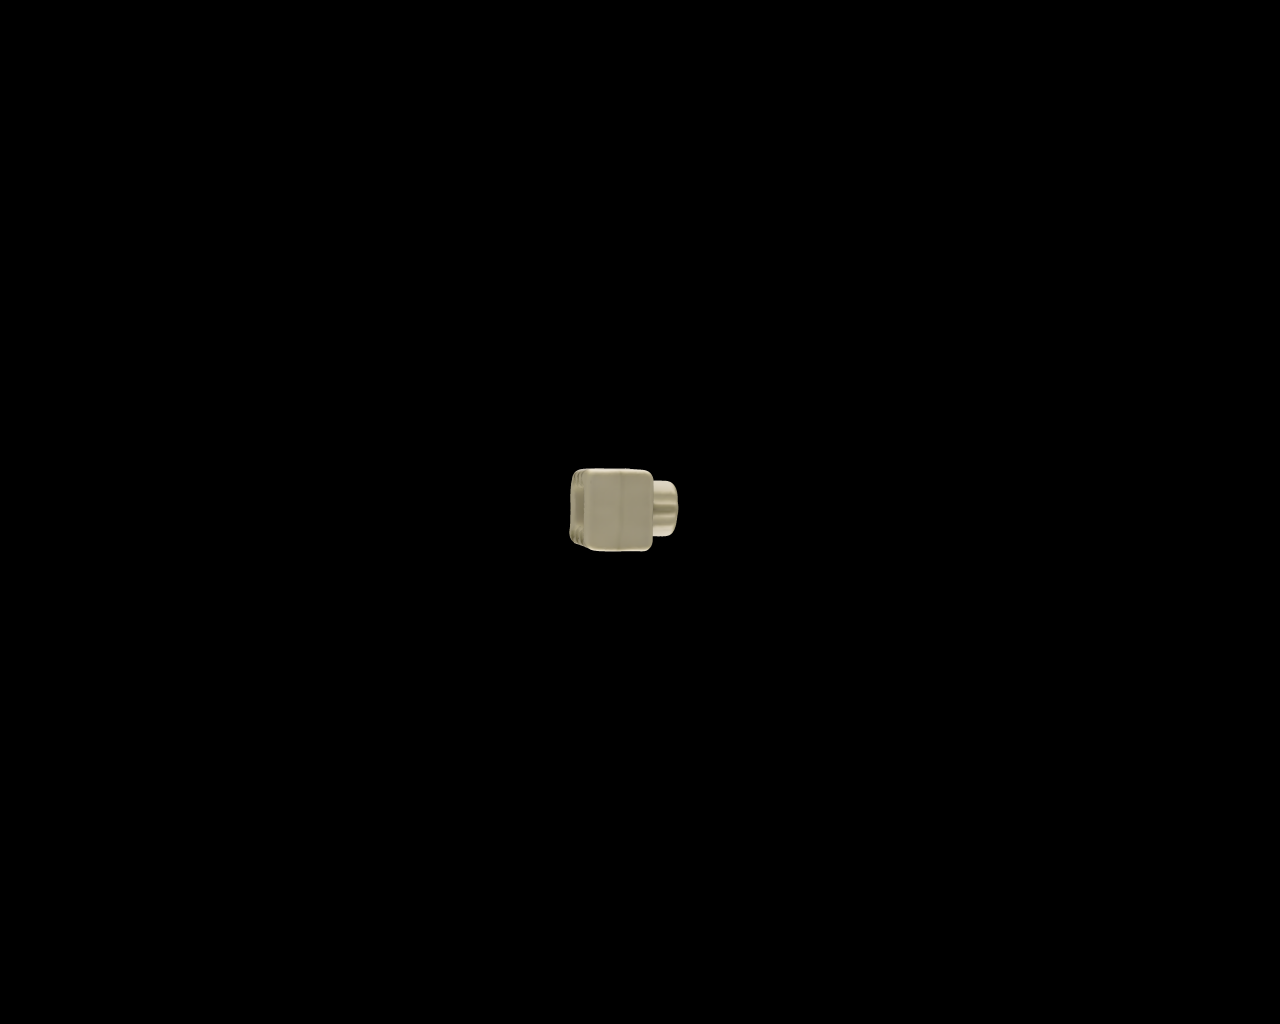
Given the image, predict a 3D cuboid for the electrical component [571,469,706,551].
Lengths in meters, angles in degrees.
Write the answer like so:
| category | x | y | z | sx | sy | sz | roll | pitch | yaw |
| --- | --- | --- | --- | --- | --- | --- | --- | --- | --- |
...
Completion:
| category | x | y | z | sx | sy | sz | roll | pitch | yaw |
| --- | --- | --- | --- | --- | --- | --- | --- | --- | --- |
| electrical component | 0.001 | -0.003 | 0.650 | 0.077 | 0.047 | 0.066 | -1 | 3 | -11 |
